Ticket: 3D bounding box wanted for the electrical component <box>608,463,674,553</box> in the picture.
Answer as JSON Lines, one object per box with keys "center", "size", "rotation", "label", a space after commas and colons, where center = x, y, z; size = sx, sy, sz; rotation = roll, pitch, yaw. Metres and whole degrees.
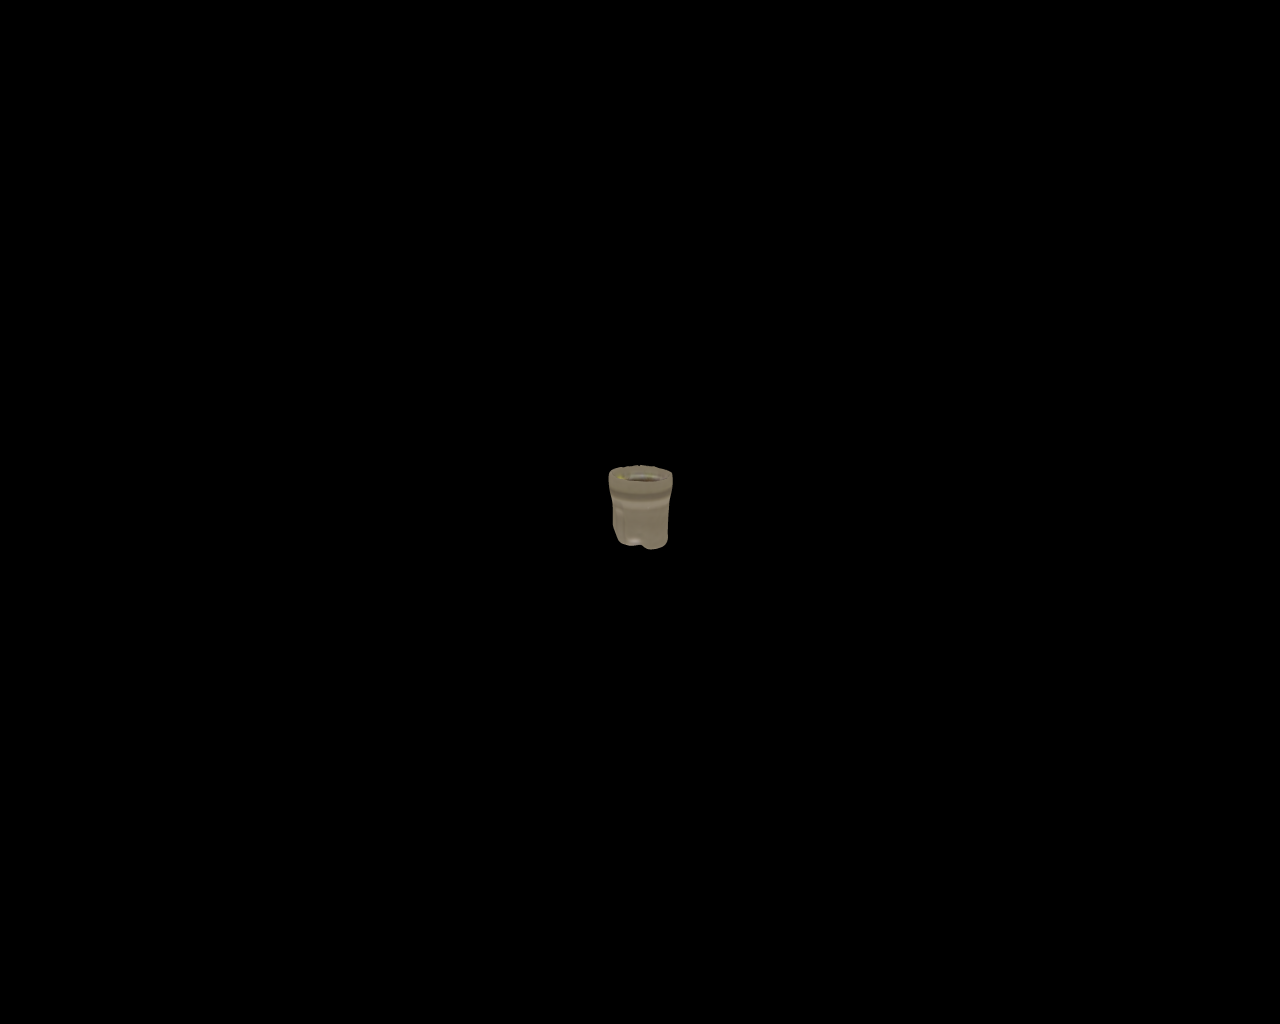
{"center": [0.001, -0.003, 0.650], "size": [0.040, 0.046, 0.040], "rotation": [0, 17, 0], "label": "electrical component"}
